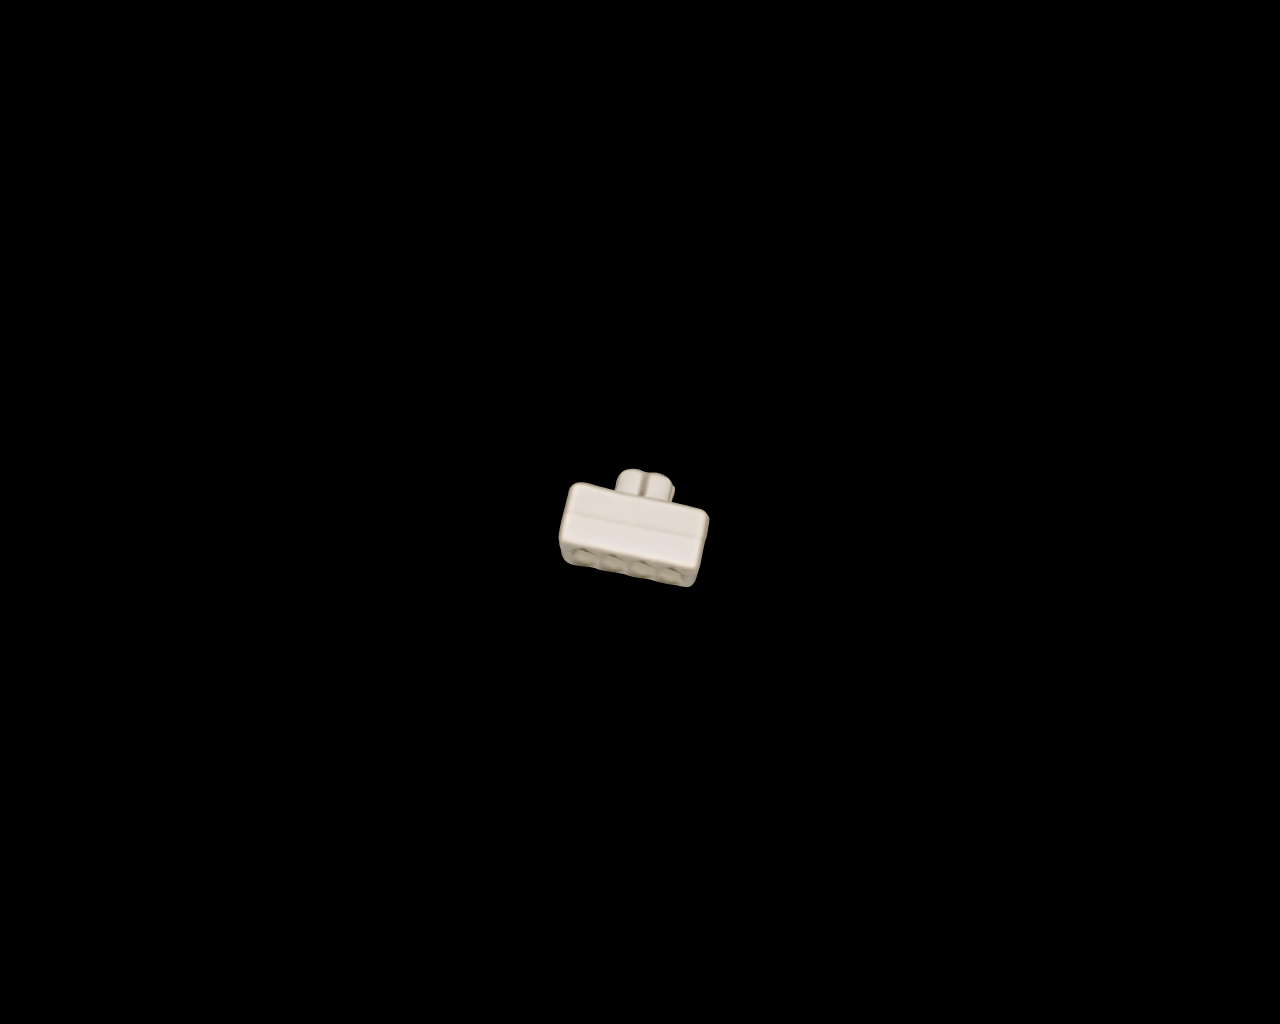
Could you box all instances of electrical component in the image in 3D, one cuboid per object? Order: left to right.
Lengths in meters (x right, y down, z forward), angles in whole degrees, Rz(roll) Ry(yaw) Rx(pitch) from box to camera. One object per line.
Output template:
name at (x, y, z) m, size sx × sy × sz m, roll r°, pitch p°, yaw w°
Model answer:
electrical component at (0.001, -0.003, 0.650) m, size 0.083 × 0.076 × 0.047 m, roll 13°, pitch -15°, yaw 4°
